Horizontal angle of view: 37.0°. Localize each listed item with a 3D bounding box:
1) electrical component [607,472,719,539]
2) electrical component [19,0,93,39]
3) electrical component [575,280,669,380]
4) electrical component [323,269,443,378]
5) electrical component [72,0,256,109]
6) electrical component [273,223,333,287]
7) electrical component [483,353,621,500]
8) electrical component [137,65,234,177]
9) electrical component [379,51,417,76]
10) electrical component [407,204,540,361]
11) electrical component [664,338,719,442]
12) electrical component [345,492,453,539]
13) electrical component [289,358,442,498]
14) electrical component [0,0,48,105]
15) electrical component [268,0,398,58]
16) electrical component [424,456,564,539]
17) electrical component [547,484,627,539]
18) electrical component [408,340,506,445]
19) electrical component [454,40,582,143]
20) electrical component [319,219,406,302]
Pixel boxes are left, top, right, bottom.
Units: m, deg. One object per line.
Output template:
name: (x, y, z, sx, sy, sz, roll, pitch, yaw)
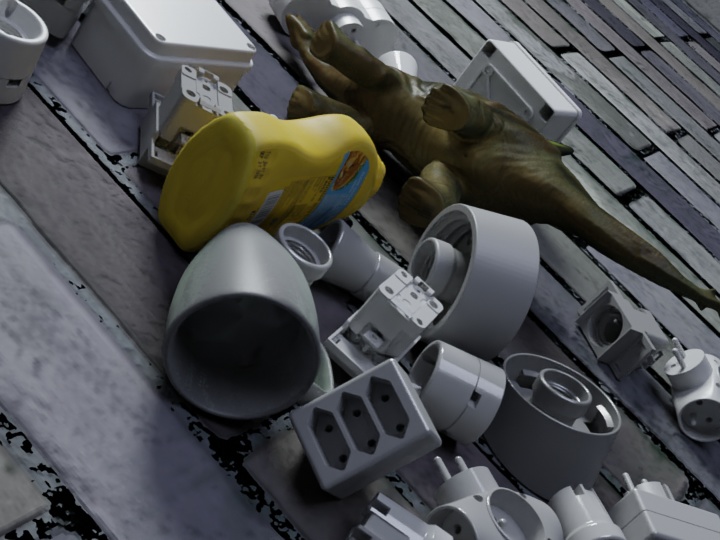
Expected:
electrical component: (0.199, 0.170, 0.729, 0.083, 0.047, 0.075, 21, 33, -28)
electrical component: (-0.229, -0.237, 0.788, 0.089, 0.061, 0.150, 31, 30, -16)
electrical component: (0.229, 0.054, 0.931, 0.064, 0.042, 0.081, 19, 35, -39)
electrical component: (0.016, 0.036, 0.687, 0.042, 0.063, 0.081, 41, 29, 5)
electrical component: (-0.142, -0.165, 0.792, 0.078, 0.057, 0.113, 51, 31, 20)
electrical component: (-0.046, 0.000, 0.683, 0.040, 0.046, 0.040, 29, 31, -19)
electrical component: (0.129, 0.106, 0.745, 0.099, 0.064, 0.099, 21, 24, -10)
electrical component: (-0.117, -0.098, 0.722, 0.042, 0.063, 0.081, 22, 33, -27)
electrical component: (0.037, -0.173, 1.031, 0.044, 0.044, 0.065, 23, 38, -28)
electrical component: (0.069, 0.006, 0.750, 0.060, 0.108, 0.108, 20, 34, -22)
electrical component: (0.288, 0.095, 0.926, 0.079, 0.044, 0.077, 58, 26, -14)
electrical component: (0.019, 0.144, 0.565, 0.046, 0.040, 0.040, 35, 29, 3)
electrical component: (0.008, 0.093, 0.602, 0.047, 0.066, 0.076, 62, 3, 23)
electrical component: (-0.226, -0.139, 0.667, 0.055, 0.047, 0.055, 29, 31, -19)
electrical component: (-0.018, -0.233, 1.036, 0.138, 0.052, 0.073, 11, 40, -41)
electrical component: (0.068, 0.140, 0.620, 0.077, 0.044, 0.079, 8, 42, -43)
electrical component: (0.142, 0.164, 0.680, 0.040, 0.040, 0.046, 22, 27, -29)
electrical component: (0.059, 0.077, 0.689, 0.047, 0.055, 0.055, 29, 30, -12)
electrical component: (0.140, -0.148, 1.043, 0.056, 0.108, 0.108, -6, 52, -49)
electrical component: (0.000, 0.000, 0.743, 0.065, 0.044, 0.044, 33, 29, -21)
